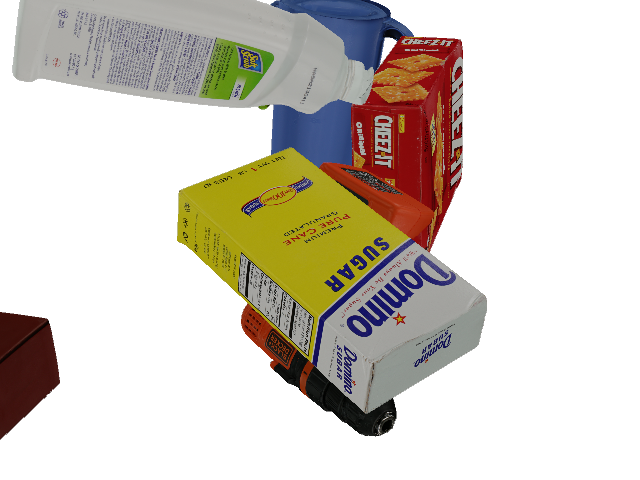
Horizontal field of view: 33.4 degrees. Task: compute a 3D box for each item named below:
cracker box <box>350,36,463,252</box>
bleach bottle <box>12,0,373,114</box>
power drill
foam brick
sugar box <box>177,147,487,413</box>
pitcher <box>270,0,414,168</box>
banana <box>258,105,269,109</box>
[{"bbox_3d":[0.088,-0.087,1.016,0.072,0.164,0.213,6,27,16],"label":"cracker box"},{"bbox_3d":[-0.087,-0.136,0.769,0.250,0.068,0.103,13,-38,-12],"label":"bleach bottle"},{"bbox_3d":[0.022,0.044,0.877,0.057,0.188,0.185,7,22,-47],"label":"power drill"},{"bbox_3d":[-0.219,0.089,0.708,0.053,0.051,0.078,7,29,23],"label":"foam brick"},{"bbox_3d":[0.003,0.015,0.625,0.093,0.048,0.176,-26,47,-34],"label":"sugar box"},{"bbox_3d":[0.013,-0.169,1.286,0.144,0.243,0.149,-6,28,-26],"label":"pitcher"},{"bbox_3d":[-0.131,-0.168,1.018,0.198,0.037,0.069,9,45,18],"label":"banana"}]
